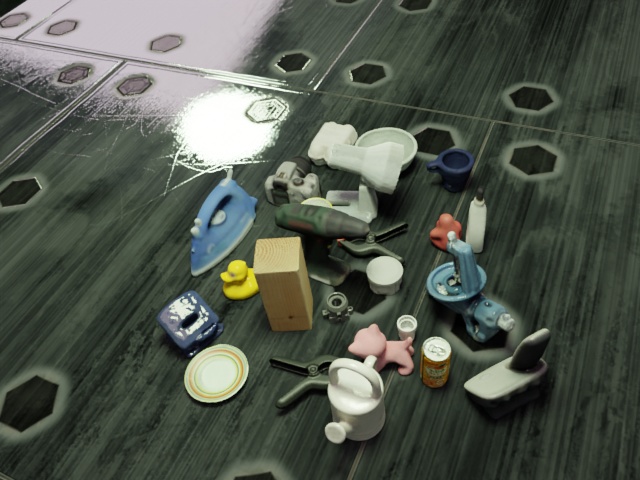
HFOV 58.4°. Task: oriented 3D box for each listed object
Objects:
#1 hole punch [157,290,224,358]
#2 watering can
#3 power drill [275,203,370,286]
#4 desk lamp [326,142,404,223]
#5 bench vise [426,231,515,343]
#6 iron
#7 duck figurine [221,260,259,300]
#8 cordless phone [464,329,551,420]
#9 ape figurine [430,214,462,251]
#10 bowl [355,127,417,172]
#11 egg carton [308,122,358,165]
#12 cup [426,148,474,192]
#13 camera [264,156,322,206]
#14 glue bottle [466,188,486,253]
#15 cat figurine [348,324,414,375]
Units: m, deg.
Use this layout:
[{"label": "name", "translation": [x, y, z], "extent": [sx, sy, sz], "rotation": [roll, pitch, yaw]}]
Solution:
[{"label": "hole punch", "translation": [-0.276, 0.177, 1.226], "extent": [0.100, 0.091, 0.109], "rotation": [33, 60, 31]}, {"label": "watering can", "translation": [0.063, 0.279, 1.018], "extent": [0.101, 0.194, 0.173], "rotation": [-2, 48, 7]}, {"label": "power drill", "translation": [0.012, 0.005, 1.263], "extent": [0.229, 0.209, 0.076], "rotation": [19, 54, 23]}, {"label": "desk lamp", "translation": [0.101, -0.143, 1.380], "extent": [0.203, 0.214, 0.118], "rotation": [2, 49, 10]}, {"label": "bench vise", "translation": [0.306, 0.085, 1.141], "extent": [0.206, 0.220, 0.122], "rotation": [24, 55, 26]}, {"label": "iron", "translation": [-0.256, -0.048, 1.392], "extent": [0.118, 0.142, 0.258], "rotation": [13, 51, 19]}, {"label": "duck figurine", "translation": [-0.177, 0.080, 1.303], "extent": [0.104, 0.086, 0.077], "rotation": [-21, 49, -11]}, {"label": "cordless phone", "translation": [0.342, 0.229, 1.031], "extent": [0.148, 0.185, 0.094], "rotation": [-26, 50, -15]}, {"label": "ape figurine", "translation": [0.294, -0.025, 1.329], "extent": [0.078, 0.092, 0.076], "rotation": [-8, 48, 1]}, {"label": "bowl", "translation": [0.178, -0.224, 1.536], "extent": [0.167, 0.075, 0.167], "rotation": [-4, 48, 5]}, {"label": "egg carton", "translation": [0.038, -0.266, 1.597], "extent": [0.107, 0.069, 0.150], "rotation": [14, 52, 19]}, {"label": "cup", "translation": [0.328, -0.168, 1.451], "extent": [0.117, 0.095, 0.091], "rotation": [-7, 48, 2]}, {"label": "camera", "translation": [-0.058, -0.161, 1.494], "extent": [0.143, 0.101, 0.137], "rotation": [12, 51, 18]}, {"label": "glue bottle", "translation": [0.353, -0.052, 1.290], "extent": [0.037, 0.173, 0.078], "rotation": [0, 48, 8]}, {"label": "cat figurine", "translation": [0.121, 0.209, 1.124], "extent": [0.127, 0.118, 0.067], "rotation": [-2, 48, 6]}]
